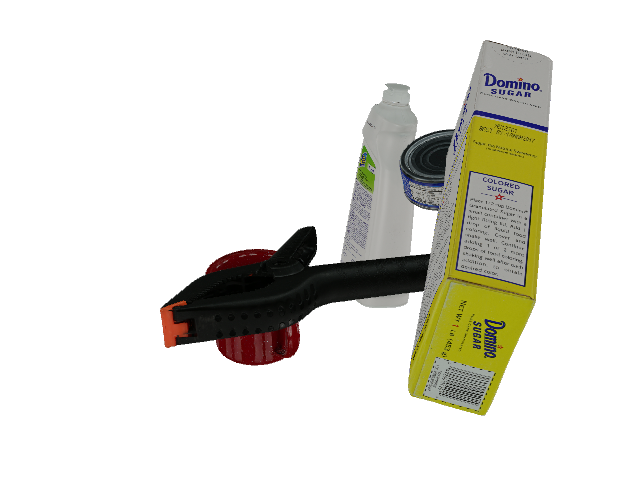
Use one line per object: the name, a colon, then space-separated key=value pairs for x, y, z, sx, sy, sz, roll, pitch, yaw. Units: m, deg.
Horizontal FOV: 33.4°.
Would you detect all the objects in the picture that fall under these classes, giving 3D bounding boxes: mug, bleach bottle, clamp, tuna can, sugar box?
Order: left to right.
mug: x=-0.055 y=0.070 z=1.016 sx=0.093 sy=0.081 sz=0.117 roll=-20 pitch=34 yaw=-31
clamp: x=-0.016 y=0.032 z=0.751 sx=0.165 sy=0.036 sz=0.209 roll=7 pitch=20 yaw=41
bleach bottle: x=0.075 y=-0.055 z=1.242 sx=0.068 sy=0.251 sz=0.103 roll=-2 pitch=22 yaw=-23
tuna can: x=0.116 y=-0.067 z=0.986 sx=0.086 sy=0.034 sz=0.086 roll=-10 pitch=37 yaw=8
sugar box: x=0.083 y=-0.011 z=0.539 sx=0.048 sy=0.176 sz=0.093 roll=15 pitch=-42 yaw=3
